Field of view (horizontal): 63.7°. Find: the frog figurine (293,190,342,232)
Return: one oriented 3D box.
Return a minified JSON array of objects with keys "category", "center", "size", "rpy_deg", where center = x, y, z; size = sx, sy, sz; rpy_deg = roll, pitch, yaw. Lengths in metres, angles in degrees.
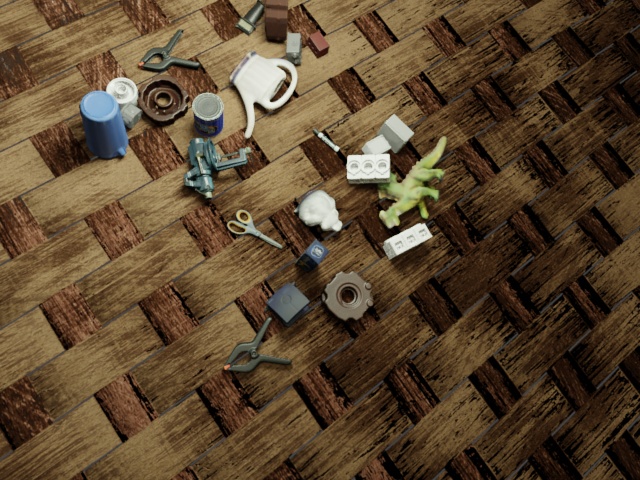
[{"category":"frog figurine","center":[0.005,-0.089,1.774],"size":[0.161,0.120,0.139],"rpy_deg":[43,52,15]}]

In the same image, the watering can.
[{"category":"watering can","center":[-0.233,-0.544,1.865],"size":[0.224,0.102,0.352],"rpy_deg":[35,71,1]}]

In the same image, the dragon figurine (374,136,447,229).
[{"category":"dragon figurine","center":[0.317,-0.221,1.882],"size":[0.243,0.120,0.417],"rpy_deg":[14,71,2]}]
